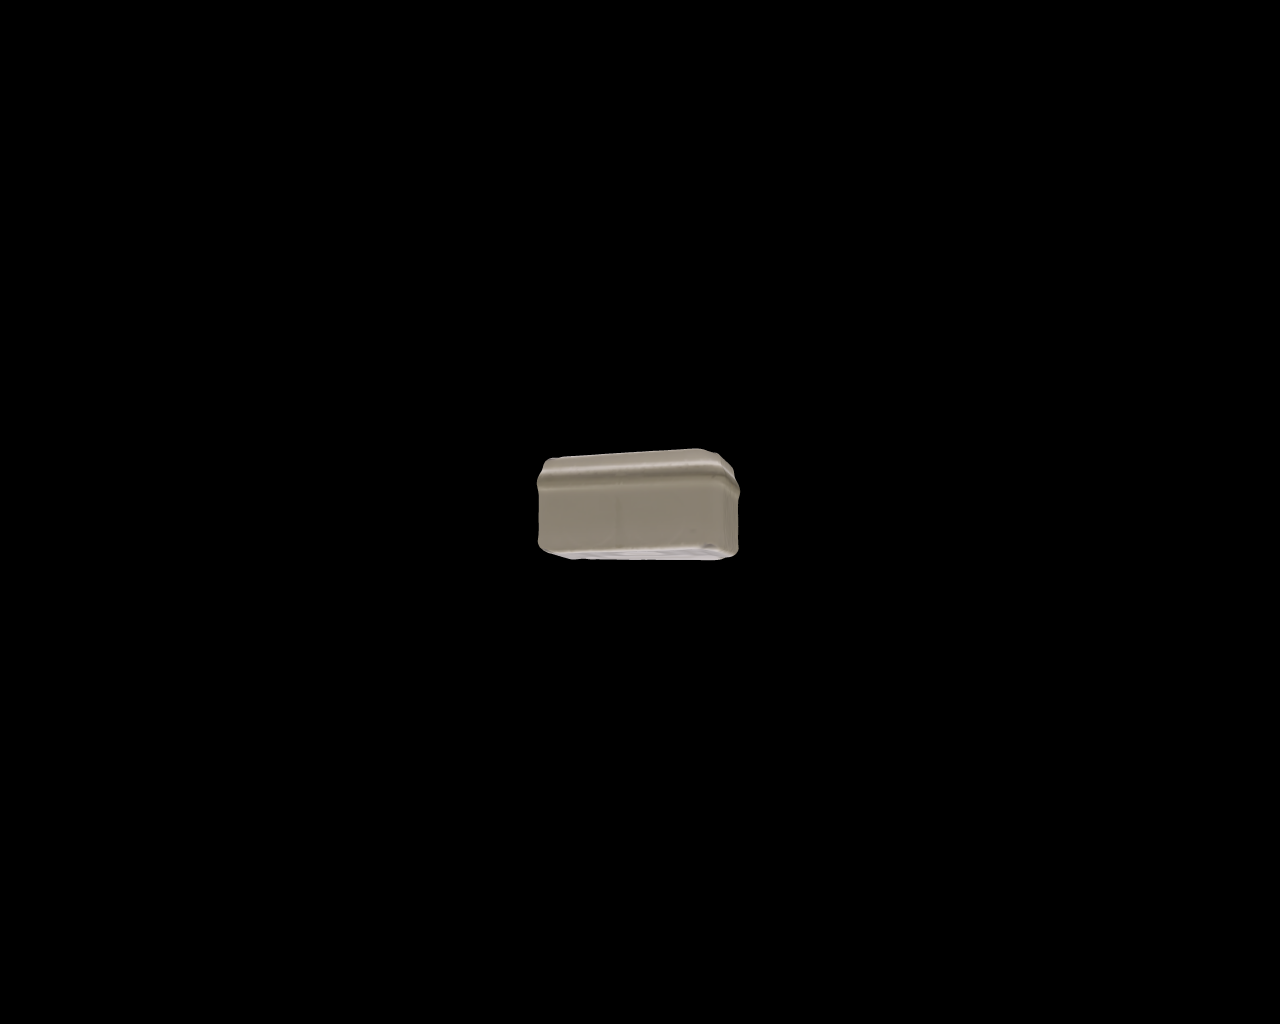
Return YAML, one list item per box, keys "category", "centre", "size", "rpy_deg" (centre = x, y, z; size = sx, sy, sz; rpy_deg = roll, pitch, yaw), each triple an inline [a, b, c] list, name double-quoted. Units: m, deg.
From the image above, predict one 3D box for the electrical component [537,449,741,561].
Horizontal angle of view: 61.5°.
- category: "electrical component"
  centre: [0.001, -0.003, 0.650]
  size: [0.113, 0.057, 0.078]
  rpy_deg: [-2, -7, 14]
